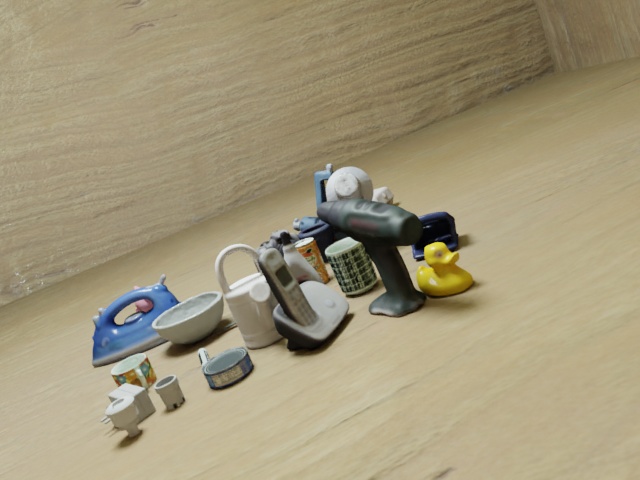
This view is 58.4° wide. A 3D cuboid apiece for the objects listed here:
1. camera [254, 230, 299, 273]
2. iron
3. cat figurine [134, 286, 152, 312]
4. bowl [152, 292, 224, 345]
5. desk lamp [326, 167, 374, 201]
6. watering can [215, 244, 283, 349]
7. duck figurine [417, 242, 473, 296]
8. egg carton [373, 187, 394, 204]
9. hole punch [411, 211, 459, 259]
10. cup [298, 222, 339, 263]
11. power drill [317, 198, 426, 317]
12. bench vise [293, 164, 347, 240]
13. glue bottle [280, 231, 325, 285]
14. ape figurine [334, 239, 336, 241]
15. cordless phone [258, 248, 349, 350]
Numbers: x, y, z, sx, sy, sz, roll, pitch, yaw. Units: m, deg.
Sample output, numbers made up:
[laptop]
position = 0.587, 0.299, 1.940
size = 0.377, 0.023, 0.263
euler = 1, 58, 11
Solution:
[camera]
position = -0.099, 0.032, 1.524
size = 0.143, 0.101, 0.136
euler = -27, 14, -20
[iron]
position = -0.448, 0.190, 1.366
size = 0.258, 0.141, 0.118
euler = -24, 13, -7
[cat figurine]
position = -0.453, 0.167, 1.522
size = 0.067, 0.118, 0.127
euler = -23, 13, -4
[bowl]
position = -0.280, 0.183, 1.268
size = 0.167, 0.075, 0.167
euler = -21, 13, 5
[desk lamp]
position = 0.089, -0.067, 1.362
size = 0.118, 0.214, 0.203
euler = -21, 13, 5
[watering can]
position = -0.127, 0.099, 1.088
size = 0.172, 0.194, 0.101
euler = -7, 20, 48
[duck figurine]
position = 0.207, 0.046, 0.996
size = 0.078, 0.086, 0.104
euler = -32, 16, -36
[egg carton]
position = 0.159, -0.106, 1.728
size = 0.107, 0.069, 0.151
euler = -13, 16, 33
[hole punch]
position = 0.232, -0.021, 1.212
size = 0.108, 0.091, 0.101
euler = -18, 14, 19
[cup]
position = 0.013, 0.005, 1.459
size = 0.118, 0.095, 0.091
euler = -23, 13, -5
[power drill]
position = 0.096, 0.023, 0.994
size = 0.076, 0.208, 0.228
euler = -31, 16, -33
[bench vise]
position = 0.010, -0.082, 1.539
size = 0.207, 0.220, 0.121
euler = -20, 13, 9
[glue bottle]
position = -0.044, 0.063, 1.144
size = 0.078, 0.173, 0.037
euler = -22, 13, 3
[ape figurine]
position = 0.038, -0.048, 1.640
size = 0.076, 0.092, 0.077
euler = -28, 14, -24
[cordless phone]
position = -0.033, 0.086, 1.006
size = 0.094, 0.185, 0.148
euler = -15, 15, 30
